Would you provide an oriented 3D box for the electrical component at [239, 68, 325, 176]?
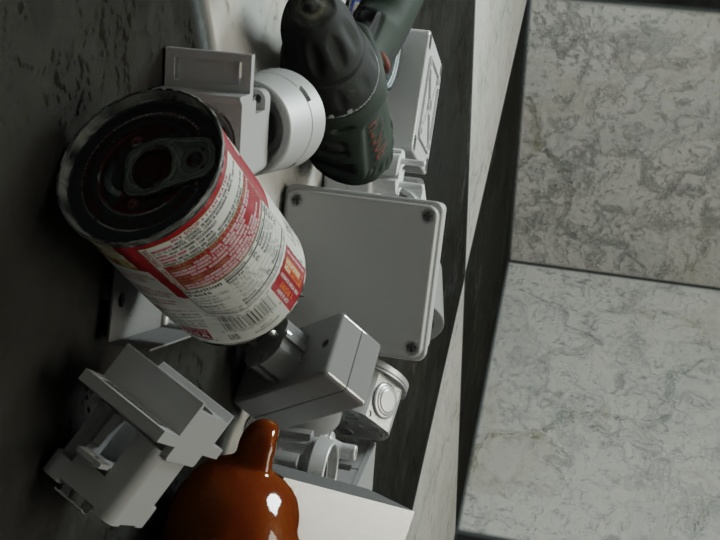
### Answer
[{"bbox_3d":[-0.052,-0.077,0.569,0.047,0.055,0.055,-40,137,-69],"label":"electrical component"}]

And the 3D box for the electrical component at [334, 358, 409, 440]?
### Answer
[{"bbox_3d":[-0.004,0.102,0.876,0.080,0.080,0.051,78,28,-61],"label":"electrical component"}]

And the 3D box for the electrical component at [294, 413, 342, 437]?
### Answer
[{"bbox_3d":[-0.037,0.085,0.763,0.055,0.055,0.047,-66,164,-56],"label":"electrical component"}]

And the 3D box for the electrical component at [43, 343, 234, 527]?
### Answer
[{"bbox_3d":[-0.093,0.071,0.445,0.063,0.042,0.081,-52,164,-6],"label":"electrical component"}]

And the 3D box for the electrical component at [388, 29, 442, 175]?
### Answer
[{"bbox_3d":[0.035,-0.149,0.957,0.109,0.056,0.108,34,64,-78],"label":"electrical component"}]

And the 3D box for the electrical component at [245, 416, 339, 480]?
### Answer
[{"bbox_3d":[-0.048,0.138,0.732,0.058,0.057,0.078,-57,153,-66],"label":"electrical component"}]

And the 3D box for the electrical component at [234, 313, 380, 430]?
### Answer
[{"bbox_3d":[-0.046,0.054,0.666,0.076,0.083,0.047,43,45,-29],"label":"electrical component"}]

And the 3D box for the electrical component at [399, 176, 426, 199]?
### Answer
[{"bbox_3d":[0.031,-0.042,1.030,0.055,0.050,0.089,75,26,-64],"label":"electrical component"}]

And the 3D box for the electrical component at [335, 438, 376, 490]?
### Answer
[{"bbox_3d":[-0.040,0.217,0.819,0.186,0.060,0.105,-56,152,-66],"label":"electrical component"}]

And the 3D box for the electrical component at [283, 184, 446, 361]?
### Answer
[{"bbox_3d":[0.000,0.000,0.746,0.056,0.109,0.108,-30,127,-80],"label":"electrical component"}]

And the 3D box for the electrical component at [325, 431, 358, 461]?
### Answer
[{"bbox_3d":[-0.033,0.130,0.793,0.035,0.061,0.035,8,90,-79],"label":"electrical component"}]

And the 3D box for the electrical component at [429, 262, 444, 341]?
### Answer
[{"bbox_3d":[0.014,0.012,0.842,0.108,0.108,0.060,78,17,-61],"label":"electrical component"}]

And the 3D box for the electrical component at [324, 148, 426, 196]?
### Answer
[{"bbox_3d":[0.014,-0.079,0.845,0.047,0.076,0.083,-55,151,-67],"label":"electrical component"}]

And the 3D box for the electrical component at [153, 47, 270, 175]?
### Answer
[{"bbox_3d":[-0.069,-0.065,0.515,0.064,0.042,0.081,-52,148,-72],"label":"electrical component"}]
